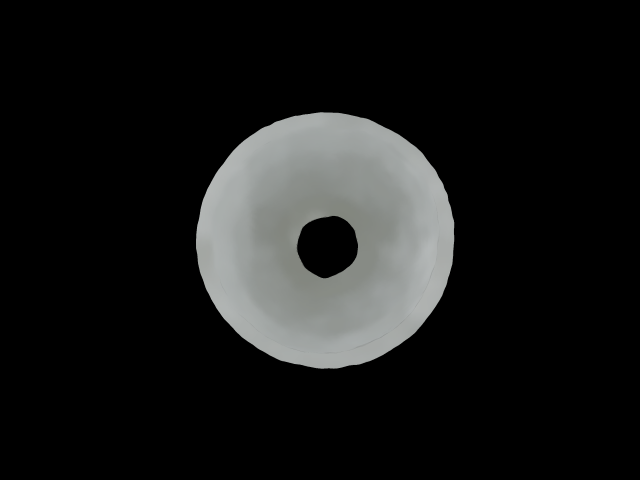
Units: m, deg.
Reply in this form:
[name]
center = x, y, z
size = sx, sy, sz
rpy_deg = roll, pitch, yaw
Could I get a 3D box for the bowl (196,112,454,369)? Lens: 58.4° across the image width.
[bowl]
center = 0.004, 0.001, 0.400
size = 0.167, 0.074, 0.167
rpy_deg = 0, 86, 0
